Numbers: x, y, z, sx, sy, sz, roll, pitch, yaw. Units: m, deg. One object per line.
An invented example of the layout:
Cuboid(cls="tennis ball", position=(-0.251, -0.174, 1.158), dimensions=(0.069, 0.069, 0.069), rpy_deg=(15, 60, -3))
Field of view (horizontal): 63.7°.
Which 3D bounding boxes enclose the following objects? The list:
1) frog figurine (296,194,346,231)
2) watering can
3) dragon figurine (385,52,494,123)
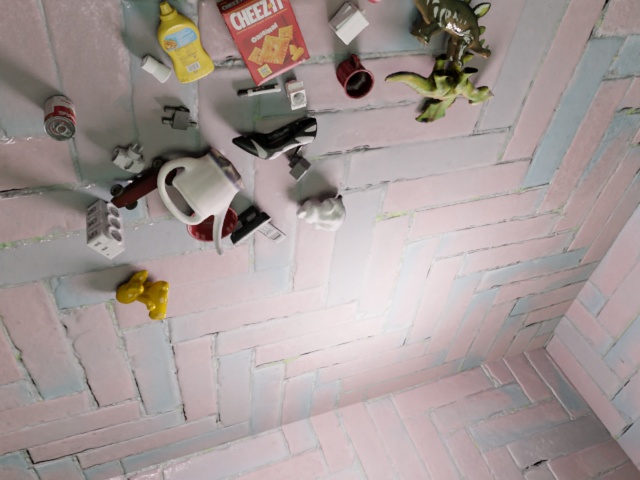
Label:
Cuboid(cls="frog figurine", position=(0.005, -0.089, 1.766), dimensions=(0.160, 0.124, 0.135), rpy_deg=(-5, 155, -39))
Cuboid(cls="watering can", position=(-0.320, -0.121, 1.522), dimensions=(0.225, 0.105, 0.341), rpy_deg=(-40, 127, -7))
Cuboid(cls="dragon figurine", position=(0.368, -0.452, 1.610), dimensions=(0.411, 0.125, 0.237), rpy_deg=(-12, 145, -14))
